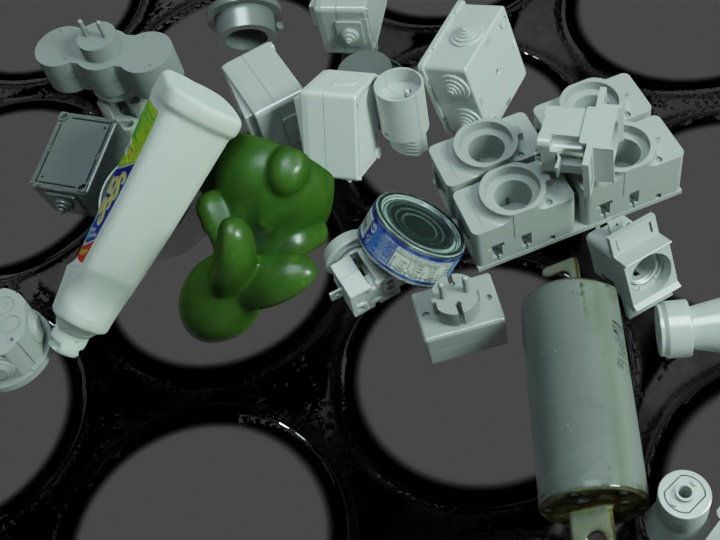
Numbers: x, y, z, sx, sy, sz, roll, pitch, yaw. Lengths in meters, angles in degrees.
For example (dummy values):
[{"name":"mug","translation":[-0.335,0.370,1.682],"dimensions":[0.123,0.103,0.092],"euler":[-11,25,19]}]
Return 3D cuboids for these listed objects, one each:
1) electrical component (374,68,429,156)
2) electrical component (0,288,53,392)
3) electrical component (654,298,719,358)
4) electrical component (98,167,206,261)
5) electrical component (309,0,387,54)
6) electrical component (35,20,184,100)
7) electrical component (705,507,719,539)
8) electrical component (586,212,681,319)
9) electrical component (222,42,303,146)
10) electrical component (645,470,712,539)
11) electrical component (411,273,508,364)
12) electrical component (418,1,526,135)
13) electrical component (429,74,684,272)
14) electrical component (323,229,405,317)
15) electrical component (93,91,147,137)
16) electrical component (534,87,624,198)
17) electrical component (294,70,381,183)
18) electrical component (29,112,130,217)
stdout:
[{"name":"electrical component","translation":[0.039,-0.135,0.957],"dimensions":[0.043,0.081,0.043],"euler":[-5,51,7]},{"name":"electrical component","translation":[-0.307,0.059,0.915],"dimensions":[0.080,0.051,0.080],"euler":[-5,56,8]},{"name":"electrical component","translation":[0.255,0.044,0.816],"dimensions":[0.055,0.045,0.045],"euler":[-5,56,8]},{"name":"electrical component","translation":[-0.184,-0.057,0.975],"dimensions":[0.099,0.064,0.099],"euler":[-4,69,12]},{"name":"electrical component","translation":[-0.012,-0.258,1.061],"dimensions":[0.061,0.061,0.096],"euler":[4,58,14]},{"name":"electrical component","translation":[-0.237,-0.202,0.991],"dimensions":[0.138,0.073,0.052],"euler":[7,59,16]},{"name":"electrical component","translation":[0.243,0.206,0.694],"dimensions":[0.121,0.078,0.063],"euler":[-46,43,-18]},{"name":"electrical component","translation":[0.213,-0.008,0.845],"dimensions":[0.042,0.081,0.063],"euler":[-27,33,-8]},{"name":"electrical component","translation":[-0.091,-0.163,1.014],"dimensions":[0.061,0.061,0.096],"euler":[-29,56,-8]},{"name":"electrical component","translation":[0.218,0.163,0.731],"dimensions":[0.044,0.065,0.044],"euler":[-5,56,8]},{"name":"electrical component","translation":[0.076,0.029,0.843],"dimensions":[0.066,0.076,0.047],"euler":[-16,55,1]},{"name":"electrical component","translation":[0.103,-0.179,0.964],"dimensions":[0.048,0.099,0.099],"euler":[12,59,34]},{"name":"electrical component","translation":[0.164,-0.088,0.913],"dimensions":[0.186,0.060,0.105],"euler":[-21,55,-3]},{"name":"electrical component","translation":[0.000,0.000,0.897],"dimensions":[0.066,0.048,0.055],"euler":[-28,63,-8]},{"name":"electrical component","translation":[-0.227,-0.174,1.051],"dimensions":[0.058,0.057,0.078],"euler":[1,57,12]},{"name":"electrical component","translation":[0.175,-0.103,0.857],"dimensions":[0.064,0.042,0.081],"euler":[9,58,18]},{"name":"electrical component","translation":[-0.020,-0.123,0.958],"dimensions":[0.061,0.096,0.061],"euler":[8,30,17]},{"name":"electrical component","translation":[-0.257,-0.089,1.003],"dimensions":[0.062,0.061,0.096],"euler":[10,67,17]}]
